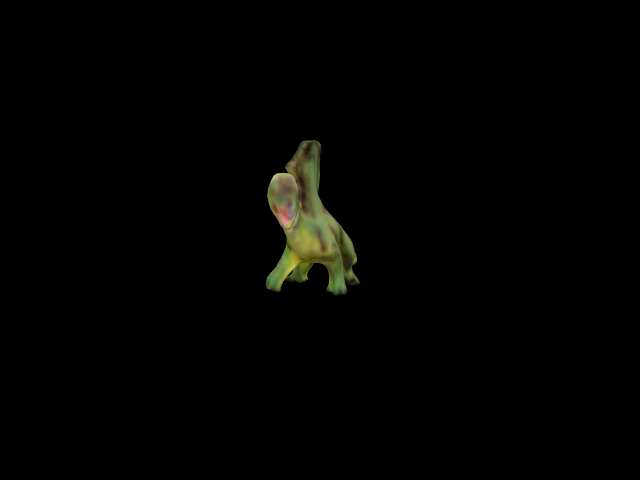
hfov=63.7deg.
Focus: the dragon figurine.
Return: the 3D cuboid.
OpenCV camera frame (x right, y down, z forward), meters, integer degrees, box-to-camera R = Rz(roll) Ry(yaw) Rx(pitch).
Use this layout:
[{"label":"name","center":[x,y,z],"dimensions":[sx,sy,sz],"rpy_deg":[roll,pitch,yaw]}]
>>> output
[{"label":"dragon figurine","center":[0.003,-0.043,0.850],"dimensions":[0.122,0.241,0.413],"rpy_deg":[1,7,15]}]
